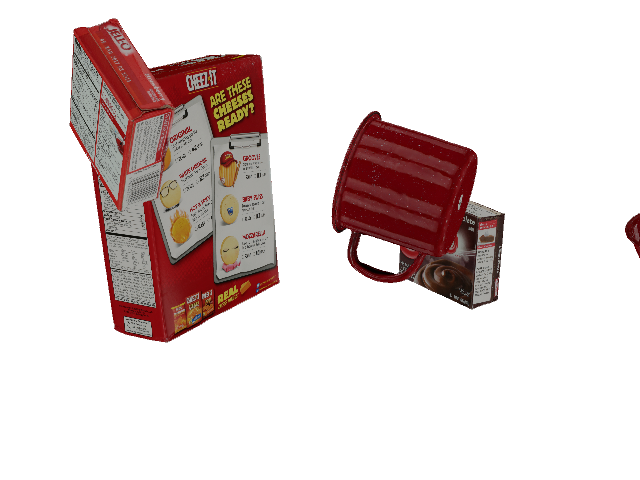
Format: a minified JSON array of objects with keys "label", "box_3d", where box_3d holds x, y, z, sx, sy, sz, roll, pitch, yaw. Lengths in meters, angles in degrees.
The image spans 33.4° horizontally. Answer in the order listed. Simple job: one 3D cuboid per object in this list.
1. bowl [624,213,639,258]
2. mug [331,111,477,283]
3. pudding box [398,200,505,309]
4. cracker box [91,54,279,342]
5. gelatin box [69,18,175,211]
[{"label":"bowl","box_3d":[0.397,0.015,1.101,0.162,0.055,0.162,-4,23,1]},{"label":"mug","box_3d":[0.059,-0.026,0.768,0.081,0.117,0.093,19,-1,14]},{"label":"pudding box","box_3d":[0.122,0.004,1.014,0.039,0.090,0.114,-12,23,-34]},{"label":"cracker box","box_3d":[-0.115,-0.042,0.915,0.072,0.214,0.163,6,20,33]},{"label":"gelatin box","box_3d":[-0.118,-0.073,0.628,0.030,0.073,0.089,-21,-26,-28]}]
